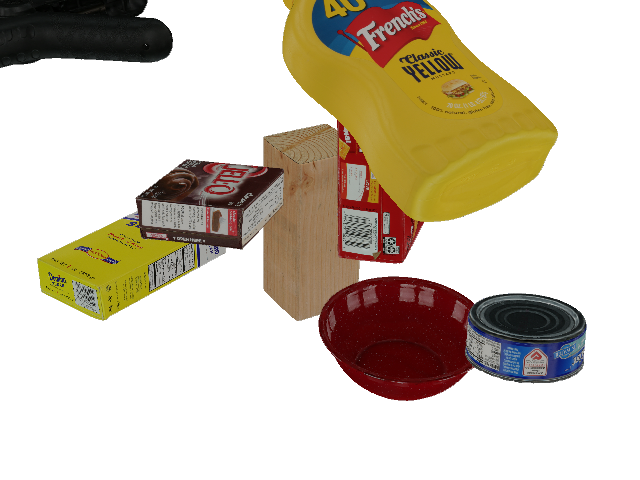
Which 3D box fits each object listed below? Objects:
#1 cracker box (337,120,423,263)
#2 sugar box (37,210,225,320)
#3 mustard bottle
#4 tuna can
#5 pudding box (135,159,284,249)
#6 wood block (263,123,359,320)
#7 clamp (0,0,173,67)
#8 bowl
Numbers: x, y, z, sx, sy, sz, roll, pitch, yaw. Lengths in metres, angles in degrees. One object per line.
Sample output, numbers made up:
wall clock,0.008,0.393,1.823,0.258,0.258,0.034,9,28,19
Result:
cracker box,0.077,-0.098,1.020,0.072,0.164,0.213,7,28,17
sugar box,-0.188,0.015,1.086,0.093,0.048,0.175,21,37,32
mustard bottle,0.035,-0.098,0.583,0.096,0.192,0.058,-21,-32,-29
tuna can,0.149,0.069,0.775,0.086,0.034,0.086,0,20,0
pudding box,-0.087,-0.032,0.871,0.090,0.039,0.113,5,24,14
wood block,-0.011,-0.021,1.271,0.090,0.206,0.090,-15,32,-27
clamp,-0.175,-0.130,0.642,0.171,0.039,0.120,-3,22,-6
bowl,0.077,0.101,1.011,0.162,0.055,0.162,2,34,-1
